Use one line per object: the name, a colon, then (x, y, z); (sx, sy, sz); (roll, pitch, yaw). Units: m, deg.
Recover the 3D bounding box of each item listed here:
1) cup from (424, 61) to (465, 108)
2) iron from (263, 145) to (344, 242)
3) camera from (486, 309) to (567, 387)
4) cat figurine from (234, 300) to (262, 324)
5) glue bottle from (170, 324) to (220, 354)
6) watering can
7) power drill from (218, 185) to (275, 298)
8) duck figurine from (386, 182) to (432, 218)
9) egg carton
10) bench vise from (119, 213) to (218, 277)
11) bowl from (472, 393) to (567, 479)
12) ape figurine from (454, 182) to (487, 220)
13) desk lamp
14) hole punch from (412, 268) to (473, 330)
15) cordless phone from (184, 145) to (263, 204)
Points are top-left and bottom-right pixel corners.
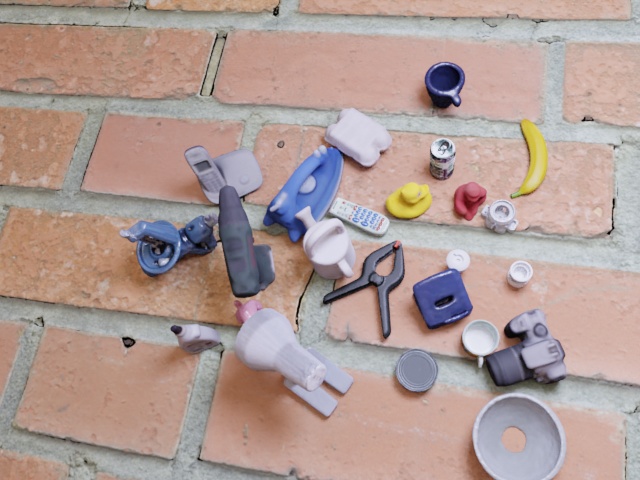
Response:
cup: (0.296, -0.343, 1.336); (0.091, 0.095, 0.117); (-25, 68, 0)
iron: (-0.030, -0.132, 1.291); (0.118, 0.141, 0.258); (30, 78, 18)
camera: (0.392, 0.220, 1.117); (0.137, 0.101, 0.143); (-19, 69, 3)
cat figurine: (-0.139, 0.176, 1.213); (0.067, 0.118, 0.127); (-40, 69, -5)
glue bottle: (-0.271, 0.200, 1.197); (0.078, 0.173, 0.037); (-20, 68, 2)
watering can: (0.009, 0.006, 1.207); (0.172, 0.194, 0.101); (29, 78, 18)
power drill: (-0.160, 0.022, 1.222); (0.075, 0.209, 0.229); (-14, 69, 5)
duck figurine: (0.196, -0.096, 1.270); (0.104, 0.086, 0.077); (-14, 69, 5)
egg carton: (0.090, -0.242, 1.348); (0.150, 0.069, 0.107); (35, 80, 19)
bench vise: (-0.335, -0.016, 1.259); (0.121, 0.220, 0.207); (41, 82, 20)
bowl: (0.369, 0.377, 1.079); (0.167, 0.075, 0.167); (-3, 70, 9)
ape figurine: (0.327, -0.096, 1.245); (0.078, 0.092, 0.076); (-21, 68, 2)
desk lamp: (-0.048, 0.240, 1.123); (0.202, 0.214, 0.118); (32, 79, 19)
hole punch: (0.254, 0.122, 1.180); (0.108, 0.091, 0.101); (-23, 68, 1)
cordless phone: (-0.221, -0.169, 1.313); (0.147, 0.185, 0.094); (-24, 68, 1)
